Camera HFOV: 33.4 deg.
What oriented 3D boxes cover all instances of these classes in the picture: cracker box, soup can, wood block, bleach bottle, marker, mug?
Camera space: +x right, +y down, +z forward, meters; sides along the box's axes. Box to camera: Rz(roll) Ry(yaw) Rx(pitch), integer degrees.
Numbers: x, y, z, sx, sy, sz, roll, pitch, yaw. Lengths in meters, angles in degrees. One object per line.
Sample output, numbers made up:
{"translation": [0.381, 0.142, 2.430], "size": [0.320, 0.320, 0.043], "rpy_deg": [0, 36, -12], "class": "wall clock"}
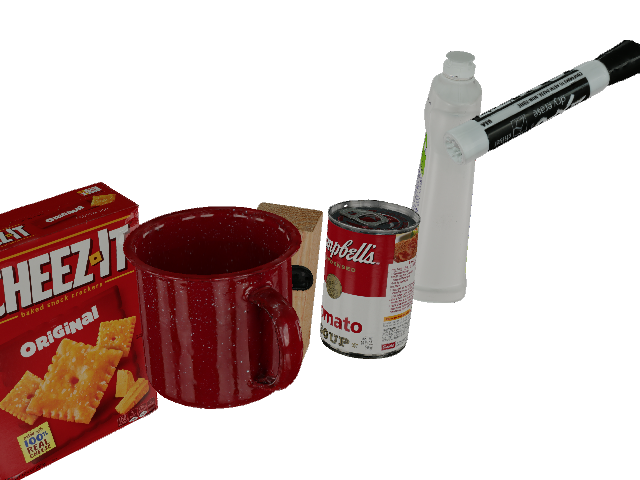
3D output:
{"translation": [-0.226, 0.078, 0.902], "size": [0.163, 0.214, 0.072], "rpy_deg": [-23, 35, -36], "class": "cracker box"}
{"translation": [0.036, 0.028, 0.793], "size": [0.068, 0.102, 0.068], "rpy_deg": [4, 20, -2], "class": "soup can"}
{"translation": [-0.056, 0.063, 1.467], "size": [0.090, 0.206, 0.090], "rpy_deg": [9, 21, 6], "class": "wood block"}
{"translation": [0.127, -0.066, 1.087], "size": [0.068, 0.251, 0.102], "rpy_deg": [3, 31, -2], "class": "bleach bottle"}
{"translation": [0.116, -0.071, 0.540], "size": [0.121, 0.020, 0.020], "rpy_deg": [-28, 8, -16], "class": "marker"}
{"translation": [-0.048, 0.040, 0.564], "size": [0.093, 0.081, 0.117], "rpy_deg": [-20, 30, -36], "class": "mug"}

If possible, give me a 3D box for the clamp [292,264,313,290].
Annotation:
{"translation": [-0.136, 0.040, 1.071], "size": [0.210, 0.036, 0.164], "rpy_deg": [12, 21, 37], "class": "clamp"}
